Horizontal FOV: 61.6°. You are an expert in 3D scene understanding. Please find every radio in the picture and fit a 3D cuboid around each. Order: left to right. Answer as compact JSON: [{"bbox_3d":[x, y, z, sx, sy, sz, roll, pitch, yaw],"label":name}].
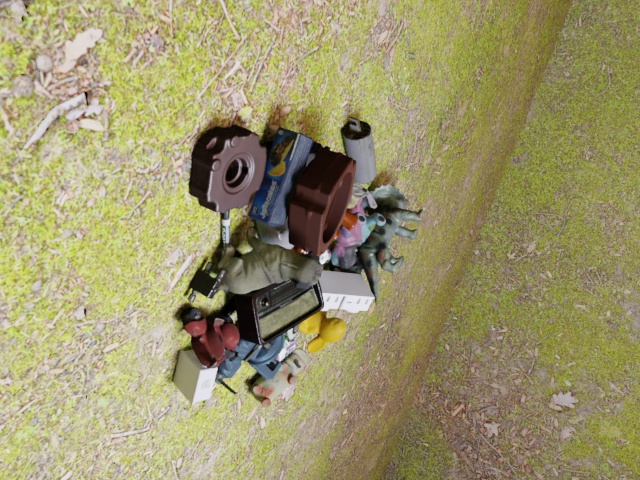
[{"bbox_3d":[-0.094,0.142,1.281,0.229,0.073,0.131,-26,113,-46],"label":"radio"}]

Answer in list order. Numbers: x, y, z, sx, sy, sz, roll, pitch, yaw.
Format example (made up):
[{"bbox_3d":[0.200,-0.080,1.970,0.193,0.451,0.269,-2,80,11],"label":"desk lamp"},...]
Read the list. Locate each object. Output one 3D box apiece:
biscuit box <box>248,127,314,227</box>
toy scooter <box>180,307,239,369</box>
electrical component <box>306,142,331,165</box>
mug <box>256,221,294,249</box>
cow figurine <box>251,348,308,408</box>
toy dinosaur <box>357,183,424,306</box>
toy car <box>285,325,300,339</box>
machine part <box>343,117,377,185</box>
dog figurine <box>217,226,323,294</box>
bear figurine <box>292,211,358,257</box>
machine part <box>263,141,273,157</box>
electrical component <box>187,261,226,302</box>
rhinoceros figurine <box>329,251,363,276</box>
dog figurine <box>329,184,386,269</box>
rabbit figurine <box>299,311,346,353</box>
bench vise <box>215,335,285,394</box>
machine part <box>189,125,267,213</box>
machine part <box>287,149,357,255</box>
[{"bbox_3d":[-0.083,-0.130,1.132,0.062,0.059,0.202,10,101,-61],"label":"biscuit box"},{"bbox_3d":[-0.228,0.224,1.172,0.075,0.135,0.183,-35,151,9],"label":"toy scooter"},{"bbox_3d":[-0.036,-0.164,1.269,0.134,0.058,0.114,-27,133,-50],"label":"electrical component"},{"bbox_3d":[-0.097,-0.038,1.245,0.109,0.081,0.107,-47,140,-26],"label":"mug"},{"bbox_3d":[-0.113,0.386,1.542,0.195,0.085,0.127,-39,-174,-19],"label":"cow figurine"},{"bbox_3d":[0.180,-0.013,1.604,0.405,0.192,0.131,-58,160,-27],"label":"toy dinosaur"},{"bbox_3d":[-0.104,0.193,1.425,0.056,0.074,0.201,-50,149,-27],"label":"toy car"},{"bbox_3d":[0.109,-0.232,1.439,0.079,0.079,0.243,-51,150,-25],"label":"machine part"},{"bbox_3d":[-0.108,0.074,1.140,0.172,0.191,0.121,-55,144,-16],"label":"dog figurine"},{"bbox_3d":[-0.006,-0.006,1.348,0.120,0.132,0.196,-35,-156,47],"label":"bear figurine"},{"bbox_3d":[-0.108,-0.153,1.176,0.084,0.039,0.138,-42,144,-48],"label":"machine part"},{"bbox_3d":[-0.238,0.094,1.123,0.094,0.063,0.021,-60,152,-6],"label":"electrical component"},{"bbox_3d":[0.098,0.078,1.637,0.190,0.112,0.073,-23,139,-27],"label":"rhinoceros figurine"},{"bbox_3d":[0.068,-0.030,1.515,0.108,0.192,0.219,-4,147,-40],"label":"dog figurine"},{"bbox_3d":[-0.006,0.244,1.533,0.122,0.173,0.162,-32,134,-52],"label":"rabbit figurine"},{"bbox_3d":[-0.163,0.294,1.354,0.223,0.129,0.240,-59,142,-23],"label":"bench vise"},{"bbox_3d":[-0.176,-0.137,1.051,0.179,0.056,0.179,-42,146,-37],"label":"machine part"},{"bbox_3d":[0.003,-0.086,1.202,0.200,0.087,0.201,96,18,-50],"label":"machine part"}]
